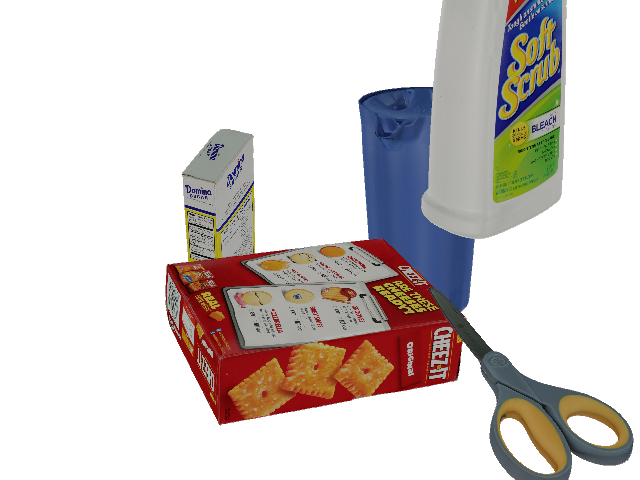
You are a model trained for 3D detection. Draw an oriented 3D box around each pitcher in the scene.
[{"bbox_3d":[0.115,-0.044,1.164,0.149,0.243,0.145,-6,21,-12],"label":"pitcher"}]

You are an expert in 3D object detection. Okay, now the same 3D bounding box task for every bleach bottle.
[{"bbox_3d":[0.114,-0.133,0.691,0.102,0.251,0.068,-24,34,-31],"label":"bleach bottle"}]

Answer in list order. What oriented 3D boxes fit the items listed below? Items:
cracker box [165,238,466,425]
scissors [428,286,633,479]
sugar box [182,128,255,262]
[{"bbox_3d":[-0.010,0.072,0.913,0.213,0.072,0.164,-7,27,-21],"label":"cracker box"},{"bbox_3d":[0.136,0.088,0.700,0.096,0.016,0.202,-1,33,-6],"label":"scissors"},{"bbox_3d":[-0.107,-0.023,1.144,0.048,0.176,0.093,14,42,17],"label":"sugar box"}]
